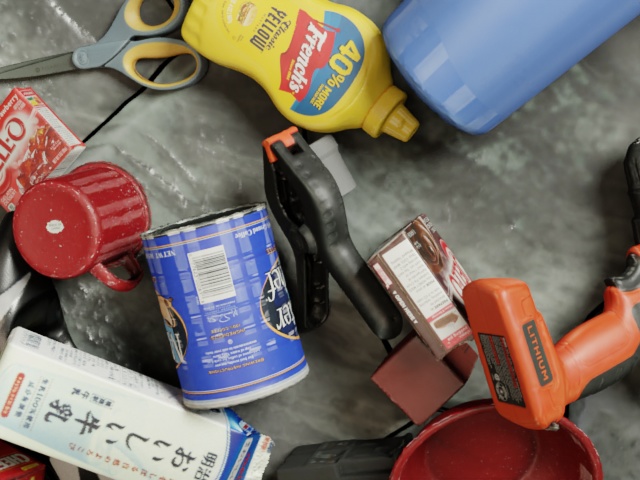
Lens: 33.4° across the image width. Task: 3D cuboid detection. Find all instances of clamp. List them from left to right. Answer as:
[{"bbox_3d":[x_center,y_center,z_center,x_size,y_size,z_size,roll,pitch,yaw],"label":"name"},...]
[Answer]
[{"bbox_3d":[-0.005,0.001,0.814,0.120,0.039,0.171,-18,97,55],"label":"clamp"}]

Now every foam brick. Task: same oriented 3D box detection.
[{"bbox_3d":[0.081,0.097,0.812,0.053,0.078,0.051,46,109,5],"label":"foam brick"}]

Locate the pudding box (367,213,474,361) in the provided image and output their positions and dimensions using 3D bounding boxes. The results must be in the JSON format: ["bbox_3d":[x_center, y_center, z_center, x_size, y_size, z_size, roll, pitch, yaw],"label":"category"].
[{"bbox_3d":[0.081,0.032,0.781,0.039,0.113,0.090,-36,89,17],"label":"pudding box"}]

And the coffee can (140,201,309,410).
[{"bbox_3d":[-0.075,0.050,0.841,0.103,0.102,0.140,-12,97,20],"label":"coffee can"}]

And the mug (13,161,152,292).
[{"bbox_3d":[-0.191,-0.005,0.879,0.093,0.081,0.117,-37,88,21],"label":"mug"}]

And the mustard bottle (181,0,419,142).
[{"bbox_3d":[-0.006,-0.137,0.805,0.192,0.058,0.096,38,103,7],"label":"mustard bottle"}]

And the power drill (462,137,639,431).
[{"bbox_3d":[0.193,0.035,0.725,0.187,0.057,0.184,-19,94,-19],"label":"power drill"}]

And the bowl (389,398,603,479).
[{"bbox_3d":[0.127,0.176,0.807,0.162,0.055,0.162,-1,116,-2],"label":"bowl"}]

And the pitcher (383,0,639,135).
[{"bbox_3d":[0.156,-0.193,0.714,0.145,0.149,0.243,44,114,-11],"label":"pitcher"}]

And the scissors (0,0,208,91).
[{"bbox_3d":[-0.185,-0.169,0.880,0.202,0.016,0.096,9,102,16],"label":"scissors"}]

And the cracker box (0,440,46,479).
[{"bbox_3d":[-0.350,0.242,0.957,0.214,0.071,0.164,19,106,32],"label":"cracker box"}]

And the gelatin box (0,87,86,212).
[{"bbox_3d":[-0.256,-0.074,0.914,0.073,0.030,0.089,47,110,5],"label":"gelatin box"}]
